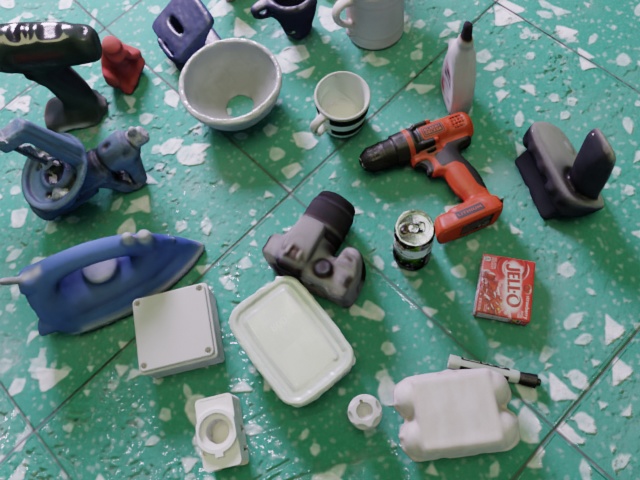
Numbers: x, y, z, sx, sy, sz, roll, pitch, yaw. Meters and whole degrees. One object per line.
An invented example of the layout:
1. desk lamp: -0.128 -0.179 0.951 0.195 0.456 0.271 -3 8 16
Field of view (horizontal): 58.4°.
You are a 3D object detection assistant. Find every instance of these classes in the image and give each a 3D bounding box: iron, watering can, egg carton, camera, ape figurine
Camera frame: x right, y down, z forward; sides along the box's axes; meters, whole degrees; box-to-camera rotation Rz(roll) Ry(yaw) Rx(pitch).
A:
1. iron: -0.301 0.035 0.806 0.258 0.141 0.118 -24 68 -4
2. watering can: 0.091 -0.412 0.912 0.100 0.194 0.173 27 74 15
3. egg carton: 0.170 0.219 0.726 0.150 0.069 0.107 -9 68 2
4. camera: 0.007 0.003 0.809 0.143 0.101 0.137 26 74 15
5. ape figurine: -0.341 -0.306 0.969 0.078 0.092 0.076 -31 69 -6

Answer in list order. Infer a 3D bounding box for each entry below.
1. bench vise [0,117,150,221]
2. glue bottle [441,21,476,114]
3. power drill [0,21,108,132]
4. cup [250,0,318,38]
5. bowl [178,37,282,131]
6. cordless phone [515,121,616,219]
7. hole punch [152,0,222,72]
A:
1. bench vise: -0.367 -0.132 0.835 0.207 0.220 0.121 -43 71 -11
2. glue bottle: 0.209 -0.263 0.853 0.037 0.173 0.078 -14 68 1
3. power drill: -0.439 -0.257 0.897 0.229 0.208 0.075 -14 68 0
4. cup: -0.055 -0.384 0.969 0.118 0.095 0.091 -26 68 -4
5. bowl: -0.139 -0.240 0.932 0.167 0.075 0.167 -2 69 5
6. cordless phone: 0.343 -0.119 0.777 0.094 0.185 0.147 -21 68 -2
7. hole punch: -0.230 -0.357 0.978 0.101 0.091 0.108 -35 69 -8
